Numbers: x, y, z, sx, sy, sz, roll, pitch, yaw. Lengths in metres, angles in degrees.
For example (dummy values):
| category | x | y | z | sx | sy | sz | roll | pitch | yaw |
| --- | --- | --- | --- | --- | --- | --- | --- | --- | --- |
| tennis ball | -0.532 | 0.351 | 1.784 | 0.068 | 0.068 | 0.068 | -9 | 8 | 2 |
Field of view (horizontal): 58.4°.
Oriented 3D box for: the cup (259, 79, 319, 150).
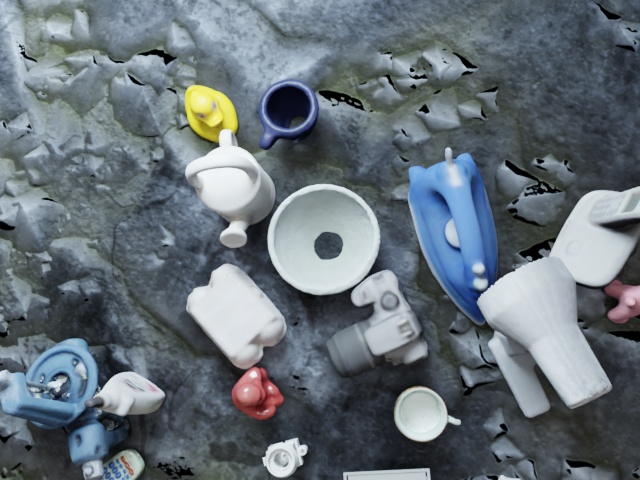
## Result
| category | x | y | z | sx | sy | sz | roll | pitch | yaw |
| --- | --- | --- | --- | --- | --- | --- | --- | --- | --- |
| cup | -0.050 | -0.181 | 0.898 | 0.091 | 0.095 | 0.118 | 33 | 87 | 10 |

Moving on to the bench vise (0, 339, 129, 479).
| category | x | y | z | sx | sy | sz | roll | pitch | yaw |
| --- | --- | --- | --- | --- | --- | --- | --- | --- | --- |
| bench vise | -0.355 | 0.235 | 0.808 | 0.121 | 0.220 | 0.207 | -44 | 79 | -1 |

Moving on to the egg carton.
| category | x | y | z | sx | sy | sz | roll | pitch | yaw |
| --- | --- | --- | --- | --- | --- | --- | --- | --- | --- |
| egg carton | -0.127 | 0.115 | 0.876 | 0.107 | 0.069 | 0.150 | -45 | 80 | -1 |

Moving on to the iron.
| category | x | y | z | sx | sy | sz | roll | pitch | yaw |
| --- | --- | --- | --- | --- | --- | --- | --- | --- | --- |
| iron | 0.207 | -0.005 | 0.821 | 0.118 | 0.141 | 0.258 | -15 | 80 | 4 |

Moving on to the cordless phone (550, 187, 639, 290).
| category | x | y | z | sx | sy | sz | roll | pitch | yaw |
| --- | --- | --- | --- | --- | --- | --- | --- | --- | --- |
| cordless phone | 0.396 | -0.008 | 0.778 | 0.094 | 0.185 | 0.148 | 27 | 86 | 10 |

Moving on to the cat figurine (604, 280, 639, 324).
| category | x | y | z | sx | sy | sz | roll | pitch | yaw |
| --- | --- | --- | --- | --- | --- | --- | --- | --- | --- |
| cat figurine | 0.477 | 0.076 | 0.791 | 0.127 | 0.118 | 0.067 | -12 | 80 | 5 |

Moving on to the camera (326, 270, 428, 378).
| category | x | y | z | sx | sy | sz | roll | pitch | yaw |
| --- | --- | --- | --- | --- | --- | --- | --- | --- | --- |
| camera | 0.073 | 0.132 | 0.836 | 0.137 | 0.101 | 0.143 | -26 | 80 | 2 |

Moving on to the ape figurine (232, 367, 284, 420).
| category | x | y | z | sx | sy | sz | roll | pitch | yaw |
| --- | --- | --- | --- | --- | --- | --- | --- | --- | --- |
| ape figurine | -0.098 | 0.228 | 0.845 | 0.076 | 0.092 | 0.078 | 0 | 82 | 7 |

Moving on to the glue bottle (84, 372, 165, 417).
| category | x | y | z | sx | sy | sz | roll | pitch | yaw |
| --- | --- | --- | --- | --- | --- | --- | --- | --- | --- |
| glue bottle | -0.289 | 0.227 | 0.825 | 0.078 | 0.173 | 0.037 | 26 | 85 | 10 |

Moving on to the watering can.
| category | x | y | z | sx | sy | sz | roll | pitch | yaw |
| --- | --- | --- | --- | --- | --- | --- | --- | --- | --- |
| watering can | -0.129 | -0.079 | 0.842 | 0.101 | 0.194 | 0.173 | -30 | 79 | 2 |

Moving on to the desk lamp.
| category | x | y | z | sx | sy | sz | roll | pitch | yaw |
| --- | --- | --- | --- | --- | --- | --- | --- | --- | --- |
| desk lamp | 0.294 | 0.134 | 0.754 | 0.118 | 0.213 | 0.203 | -26 | 80 | 2 |

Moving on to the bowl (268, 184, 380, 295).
| category | x | y | z | sx | sy | sz | roll | pitch | yaw |
| --- | --- | --- | --- | --- | --- | --- | --- | --- | --- |
| bowl | 0.008 | 0.003 | 0.875 | 0.167 | 0.075 | 0.167 | -1 | 82 | 6 |

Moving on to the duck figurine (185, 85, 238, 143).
| category | x | y | z | sx | sy | sz | roll | pitch | yaw |
| --- | --- | --- | --- | --- | --- | --- | --- | --- | --- |
| duck figurine | -0.184 | -0.213 | 0.923 | 0.077 | 0.086 | 0.104 | -39 | 79 | 0 |
